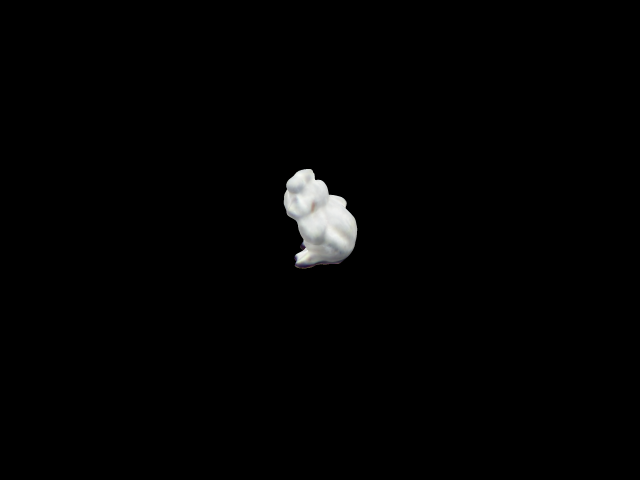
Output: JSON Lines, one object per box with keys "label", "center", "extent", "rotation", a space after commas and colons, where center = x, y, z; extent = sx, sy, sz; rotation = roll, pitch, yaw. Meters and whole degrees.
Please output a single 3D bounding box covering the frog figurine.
{"label": "frog figurine", "center": [0.003, -0.043, 0.850], "extent": [0.123, 0.156, 0.140], "rotation": [13, 29, 24]}
